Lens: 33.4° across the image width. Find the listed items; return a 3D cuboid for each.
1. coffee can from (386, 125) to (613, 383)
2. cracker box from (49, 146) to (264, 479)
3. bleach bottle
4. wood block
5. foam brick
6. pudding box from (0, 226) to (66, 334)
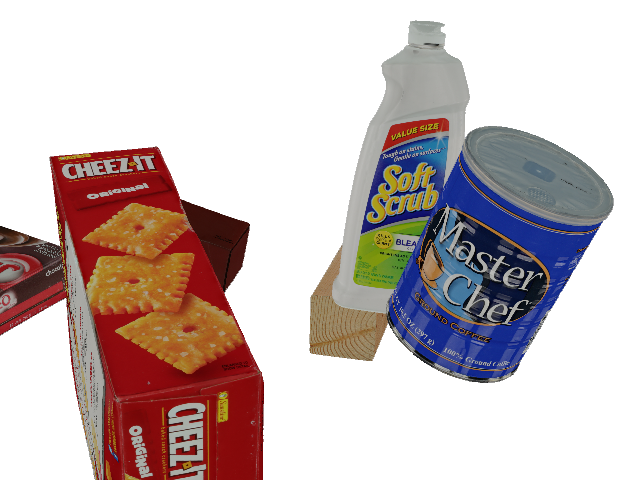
[{"bbox_3d":[0.116,0.010,0.714,0.102,0.140,0.103,16,32,-11],"label":"coffee can"},{"bbox_3d":[-0.089,0.071,0.561,0.072,0.164,0.214,-8,34,-17],"label":"cracker box"},{"bbox_3d":[0.071,-0.063,0.925,0.102,0.251,0.068,6,18,5],"label":"bleach bottle"},{"bbox_3d":[0.052,0.083,1.513,0.091,0.090,0.206,6,21,11],"label":"wood block"},{"bbox_3d":[-0.113,0.004,1.000,0.078,0.051,0.053,20,35,8],"label":"foam brick"},{"bbox_3d":[-0.243,0.026,0.750,0.114,0.039,0.089,14,29,31],"label":"pudding box"}]
